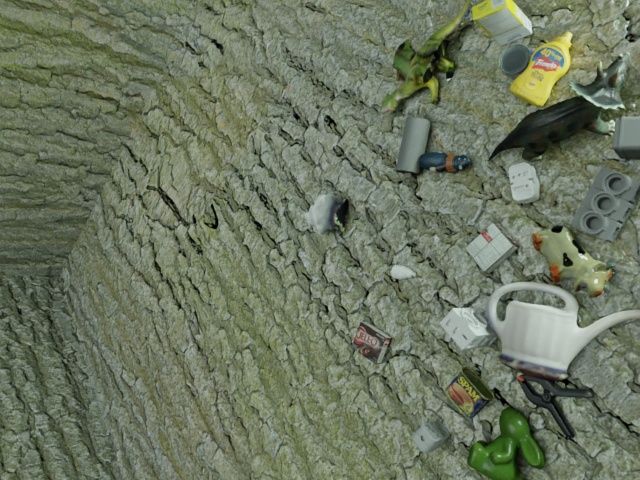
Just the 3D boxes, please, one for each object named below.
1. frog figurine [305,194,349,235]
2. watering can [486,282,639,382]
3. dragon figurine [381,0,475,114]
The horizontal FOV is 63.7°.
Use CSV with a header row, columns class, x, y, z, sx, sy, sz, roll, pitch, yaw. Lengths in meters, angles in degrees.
class,x,y,z,sx,sy,sz,roll,pitch,yaw
frog figurine,0.005,-0.088,1.757,0.159,0.124,0.136,4,104,31
watering can,0.559,0.221,1.211,0.348,0.103,0.225,9,86,34
dragon figurine,0.308,-0.569,1.595,0.246,0.121,0.407,39,107,48
